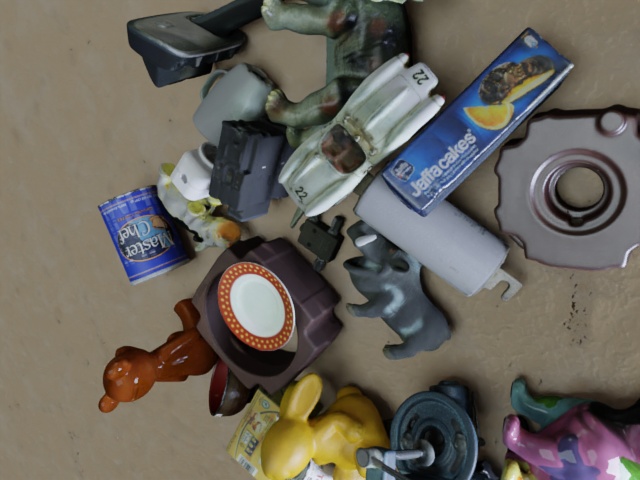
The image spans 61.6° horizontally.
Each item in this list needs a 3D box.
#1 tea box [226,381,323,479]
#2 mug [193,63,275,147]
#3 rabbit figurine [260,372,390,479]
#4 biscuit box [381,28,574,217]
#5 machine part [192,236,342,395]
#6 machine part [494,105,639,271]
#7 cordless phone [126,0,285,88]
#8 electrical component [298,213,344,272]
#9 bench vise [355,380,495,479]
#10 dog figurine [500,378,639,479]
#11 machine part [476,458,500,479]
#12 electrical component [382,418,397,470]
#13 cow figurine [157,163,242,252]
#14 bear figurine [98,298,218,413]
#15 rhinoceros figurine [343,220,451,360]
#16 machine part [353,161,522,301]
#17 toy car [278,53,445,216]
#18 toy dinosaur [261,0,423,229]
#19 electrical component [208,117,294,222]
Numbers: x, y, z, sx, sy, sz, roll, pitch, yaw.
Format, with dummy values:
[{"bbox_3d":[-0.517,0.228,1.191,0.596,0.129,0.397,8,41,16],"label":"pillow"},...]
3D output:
[{"bbox_3d":[-0.078,0.310,0.884,0.098,0.068,0.169,38,121,14],"label":"tea box"},{"bbox_3d":[-0.117,-0.193,0.740,0.107,0.080,0.110,-45,61,25],"label":"mug"},{"bbox_3d":[-0.002,0.268,0.743,0.122,0.173,0.162,132,127,-60],"label":"rabbit figurine"},{"bbox_3d":[0.154,-0.112,0.544,0.202,0.063,0.059,-45,79,7],"label":"biscuit box"},{"bbox_3d":[-0.082,0.110,0.809,0.201,0.087,0.201,47,126,11],"label":"machine part"},{"bbox_3d":[0.264,-0.051,0.548,0.180,0.056,0.179,12,113,30],"label":"machine part"},{"bbox_3d":[-0.134,-0.268,0.674,0.184,0.146,0.088,-9,109,38],"label":"cordless phone"},{"bbox_3d":[-0.002,-0.002,0.757,0.063,0.021,0.094,34,122,19],"label":"electrical component"},{"bbox_3d":[0.126,0.277,0.633,0.129,0.240,0.223,-1,75,45],"label":"bench vise"},{"bbox_3d":[0.314,0.245,0.588,0.219,0.108,0.191,6,108,28],"label":"dog figurine"},{"bbox_3d":[0.224,0.363,0.727,0.084,0.039,0.139,-25,90,31],"label":"machine part"},{"bbox_3d":[0.124,0.294,0.767,0.102,0.045,0.078,-13,70,33],"label":"electrical component"},{"bbox_3d":[-0.192,-0.038,0.836,0.167,0.068,0.098,52,138,15],"label":"cow figurine"},{"bbox_3d":[-0.271,0.188,0.874,0.132,0.196,0.120,44,130,37],"label":"bear figurine"},{"bbox_3d":[0.091,0.061,0.687,0.112,0.073,0.190,-36,85,37],"label":"rhinoceros figurine"},{"bbox_3d":[0.126,-0.014,0.621,0.243,0.079,0.079,37,123,6],"label":"machine part"},{"bbox_3d":[0.039,-0.104,0.562,0.202,0.056,0.073,-41,85,28],"label":"toy car"},{"bbox_3d":[0.042,-0.194,0.610,0.192,0.131,0.404,7,122,18],"label":"toy dinosaur"},{"bbox_3d":[-0.087,-0.094,0.724,0.058,0.115,0.134,30,120,26],"label":"electrical component"}]
